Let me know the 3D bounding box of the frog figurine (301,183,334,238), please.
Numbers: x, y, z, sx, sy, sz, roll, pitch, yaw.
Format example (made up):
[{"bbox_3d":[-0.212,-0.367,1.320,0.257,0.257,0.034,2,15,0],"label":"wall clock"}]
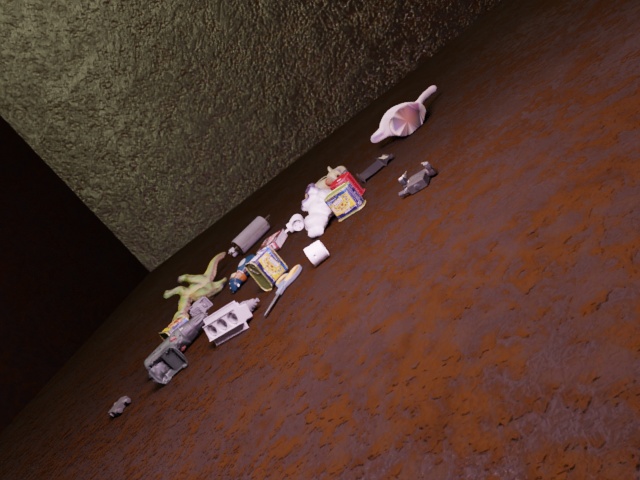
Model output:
[{"bbox_3d":[0.005,-0.082,1.630,0.135,0.122,0.163,-48,43,31],"label":"frog figurine"}]

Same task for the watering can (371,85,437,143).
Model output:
[{"bbox_3d":[0.338,-0.485,1.958,0.348,0.103,0.226,-40,15,-1],"label":"watering can"}]

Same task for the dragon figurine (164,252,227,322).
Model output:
[{"bbox_3d":[-0.439,0.180,1.974,0.242,0.120,0.418,1,42,44],"label":"dragon figurine"}]
